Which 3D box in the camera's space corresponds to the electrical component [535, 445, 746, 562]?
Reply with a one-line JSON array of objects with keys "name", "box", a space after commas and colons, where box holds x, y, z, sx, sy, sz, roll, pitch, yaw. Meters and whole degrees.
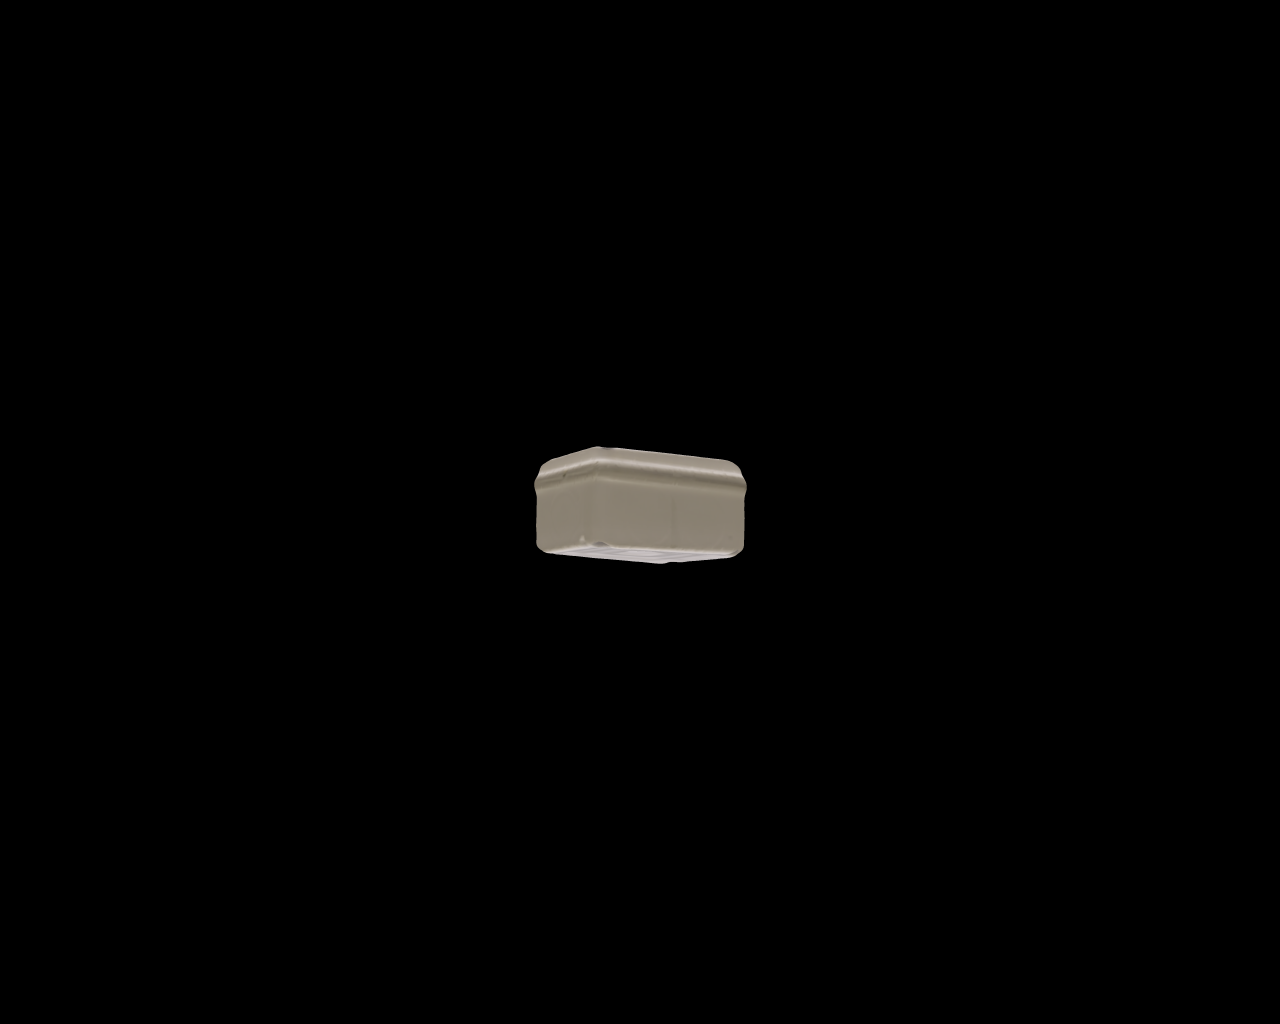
[{"name": "electrical component", "box": [0.001, -0.003, 0.650, 0.113, 0.057, 0.078, 5, -9, -36]}]
